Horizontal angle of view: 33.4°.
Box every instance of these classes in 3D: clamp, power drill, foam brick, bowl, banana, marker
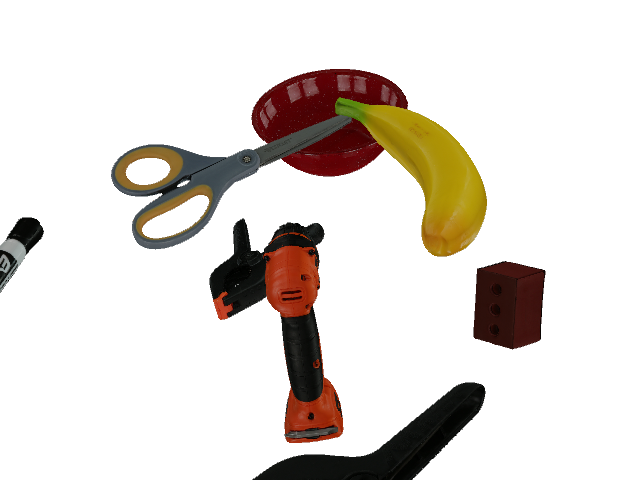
[{"bbox_3d":[0.030,0.151,0.634,0.210,0.036,0.164,-7,30,-2],"label":"clamp"},{"bbox_3d":[-0.068,0.028,1.240,0.120,0.039,0.171,-7,36,24],"label":"clamp"},{"bbox_3d":[-0.019,0.086,1.033,0.057,0.187,0.184,-8,16,3],"label":"power drill"},{"bbox_3d":[0.195,0.066,1.102,0.051,0.078,0.053,-14,20,-43],"label":"foam brick"},{"bbox_3d":[0.011,-0.115,1.112,0.162,0.055,0.162,-4,39,3],"label":"bowl"},{"bbox_3d":[0.067,-0.041,0.679,0.069,0.037,0.198,-6,30,-14],"label":"banana"},{"bbox_3d":[-0.203,0.024,0.658,0.020,0.020,0.121,0,36,17],"label":"marker"}]

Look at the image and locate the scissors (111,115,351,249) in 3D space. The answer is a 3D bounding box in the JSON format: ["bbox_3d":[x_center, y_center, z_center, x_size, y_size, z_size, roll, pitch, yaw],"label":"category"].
[{"bbox_3d":[-0.077,-0.068,0.833,0.201,0.096,0.016,-41,-18,-25],"label":"scissors"}]
